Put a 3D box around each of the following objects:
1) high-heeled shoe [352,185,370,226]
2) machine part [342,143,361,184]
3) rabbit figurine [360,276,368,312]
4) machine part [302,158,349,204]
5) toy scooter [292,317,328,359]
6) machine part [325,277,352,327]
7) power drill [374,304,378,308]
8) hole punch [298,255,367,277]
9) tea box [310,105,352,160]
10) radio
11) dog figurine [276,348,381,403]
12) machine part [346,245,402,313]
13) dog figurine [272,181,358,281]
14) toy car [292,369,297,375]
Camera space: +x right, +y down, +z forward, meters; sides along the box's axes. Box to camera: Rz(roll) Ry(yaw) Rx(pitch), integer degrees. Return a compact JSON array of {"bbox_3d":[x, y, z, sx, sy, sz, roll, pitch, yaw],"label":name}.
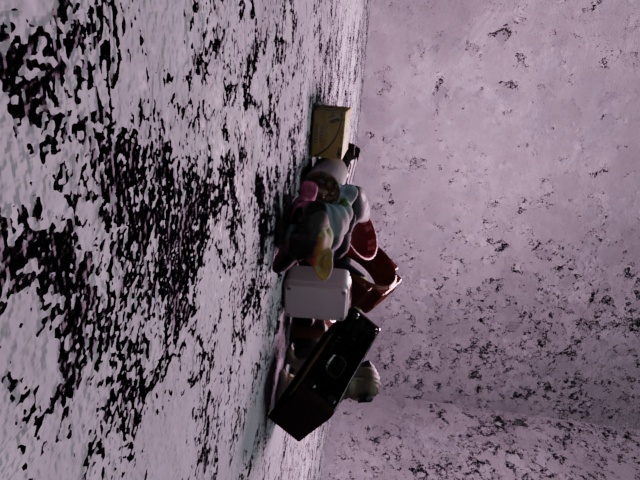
[{"bbox_3d":[0.070,-0.093,1.141,0.249,0.086,0.145,-79,175,-58],"label":"high-heeled shoe"},{"bbox_3d":[0.070,-0.183,1.275,0.139,0.039,0.084,-72,168,-55],"label":"machine part"},{"bbox_3d":[0.050,0.128,1.512,0.121,0.159,0.170,-4,85,-75],"label":"rabbit figurine"},{"bbox_3d":[0.012,-0.117,1.070,0.243,0.079,0.079,-66,161,-70],"label":"machine part"},{"bbox_3d":[-0.019,0.156,1.109,0.135,0.075,0.183,-83,171,-47],"label":"toy scooter"},{"bbox_3d":[0.019,0.141,1.242,0.179,0.056,0.179,-28,123,-56],"label":"machine part"},{"bbox_3d":[0.096,0.101,1.600,0.086,0.207,0.231,-28,137,-62],"label":"power drill"},{"bbox_3d":[0.014,0.069,1.063,0.142,0.116,0.092,33,83,-55],"label":"hole punch"},{"bbox_3d":[0.025,-0.230,1.132,0.170,0.068,0.098,-69,165,-74],"label":"tea box"},{"bbox_3d":[0.013,0.228,0.945,0.229,0.073,0.131,-52,180,-45],"label":"radio"},{"bbox_3d":[0.018,0.299,1.032,0.172,0.191,0.121,-76,170,-45],"label":"dog figurine"},{"bbox_3d":[0.103,0.077,1.412,0.087,0.201,0.201,-50,166,33],"label":"machine part"},{"bbox_3d":[-0.010,0.005,0.881,0.219,0.109,0.191,-70,169,-51],"label":"dog figurine"},{"bbox_3d":[-0.032,0.306,1.228,0.201,0.056,0.073,89,3,-62],"label":"toy car"}]
